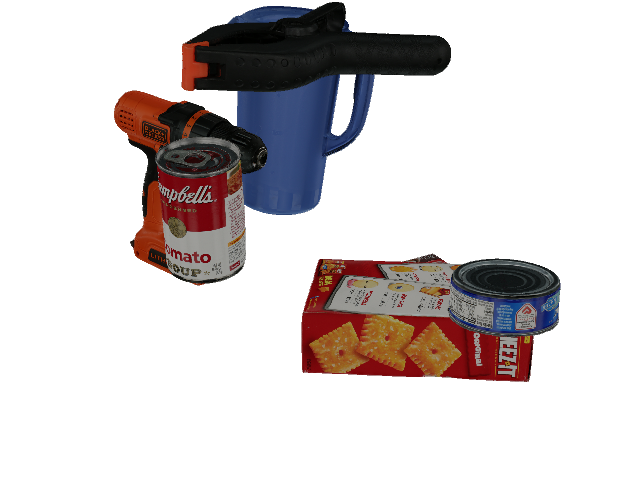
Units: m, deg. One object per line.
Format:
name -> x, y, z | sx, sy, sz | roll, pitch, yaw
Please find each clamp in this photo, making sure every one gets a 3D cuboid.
clamp -> -0.017, -0.124, 0.677 | 0.171, 0.039, 0.120 | -8, 22, -28

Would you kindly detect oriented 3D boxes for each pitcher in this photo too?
pitcher -> -0.033, -0.157, 1.308 | 0.144, 0.243, 0.149 | -7, 27, -26

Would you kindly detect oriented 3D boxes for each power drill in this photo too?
power drill -> -0.133, -0.051, 1.104 | 0.185, 0.188, 0.057 | 23, 34, 29

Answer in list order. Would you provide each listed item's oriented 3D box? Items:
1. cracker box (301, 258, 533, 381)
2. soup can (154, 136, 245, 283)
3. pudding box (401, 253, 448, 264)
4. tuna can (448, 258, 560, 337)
cracker box -> 0.095, 0.077, 1.058 | 0.214, 0.072, 0.164 | 2, 17, 5
soup can -> -0.097, -0.025, 0.870 | 0.068, 0.102, 0.068 | -1, 31, 0
pudding box -> 0.144, 0.061, 1.586 | 0.113, 0.039, 0.090 | -16, 24, -20
tuna can -> 0.144, 0.043, 0.832 | 0.086, 0.034, 0.086 | 0, 19, 0
